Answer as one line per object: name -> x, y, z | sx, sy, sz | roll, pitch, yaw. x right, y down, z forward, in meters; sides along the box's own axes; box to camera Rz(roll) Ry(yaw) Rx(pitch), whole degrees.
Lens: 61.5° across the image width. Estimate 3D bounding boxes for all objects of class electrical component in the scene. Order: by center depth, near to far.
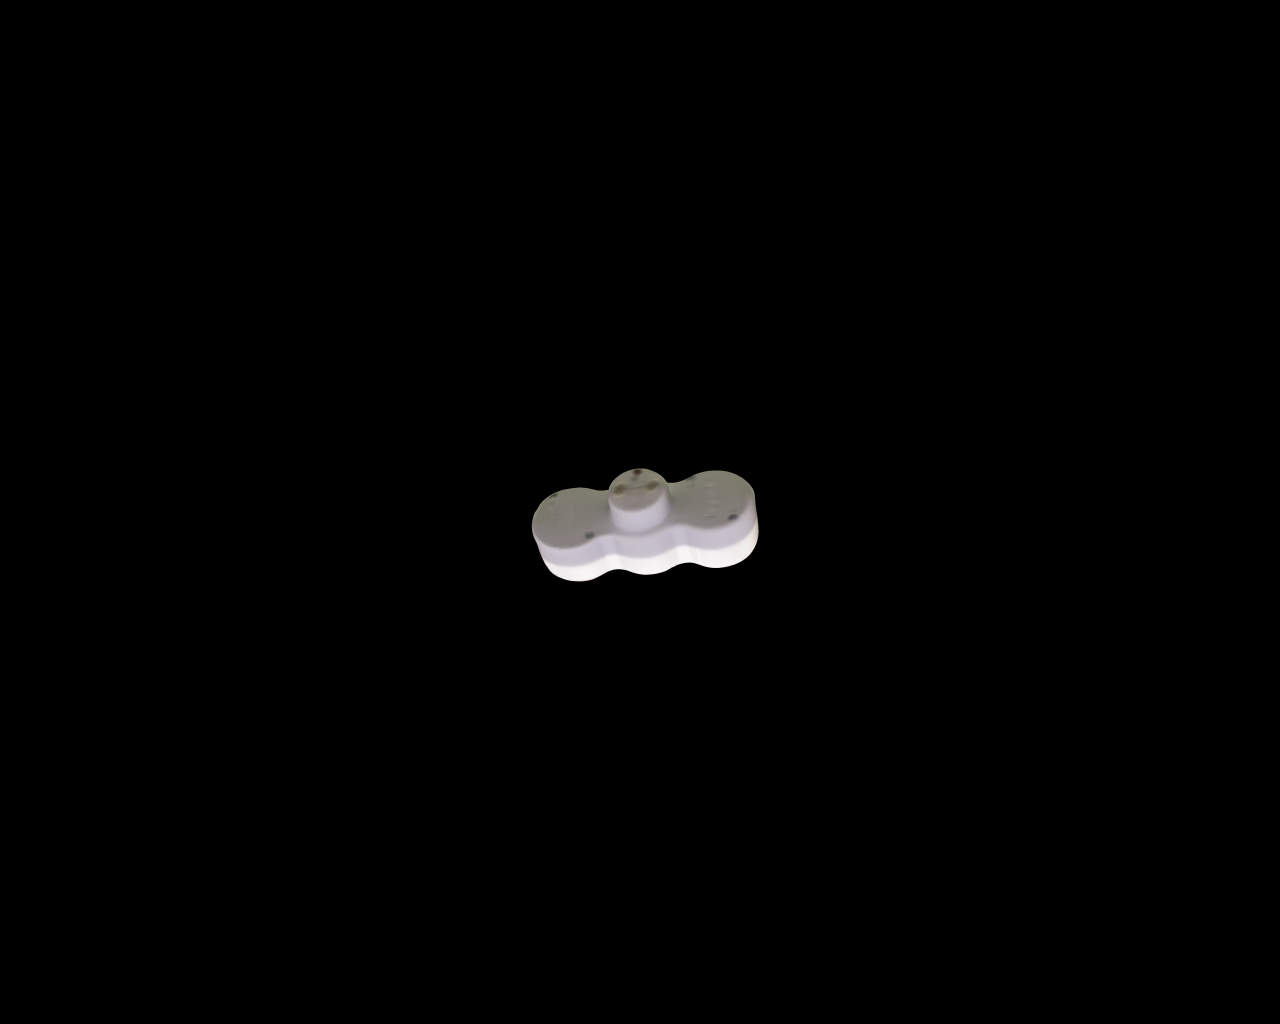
electrical component -> 0.001, -0.003, 0.650 | 0.138, 0.052, 0.073 | -6, -43, 7
